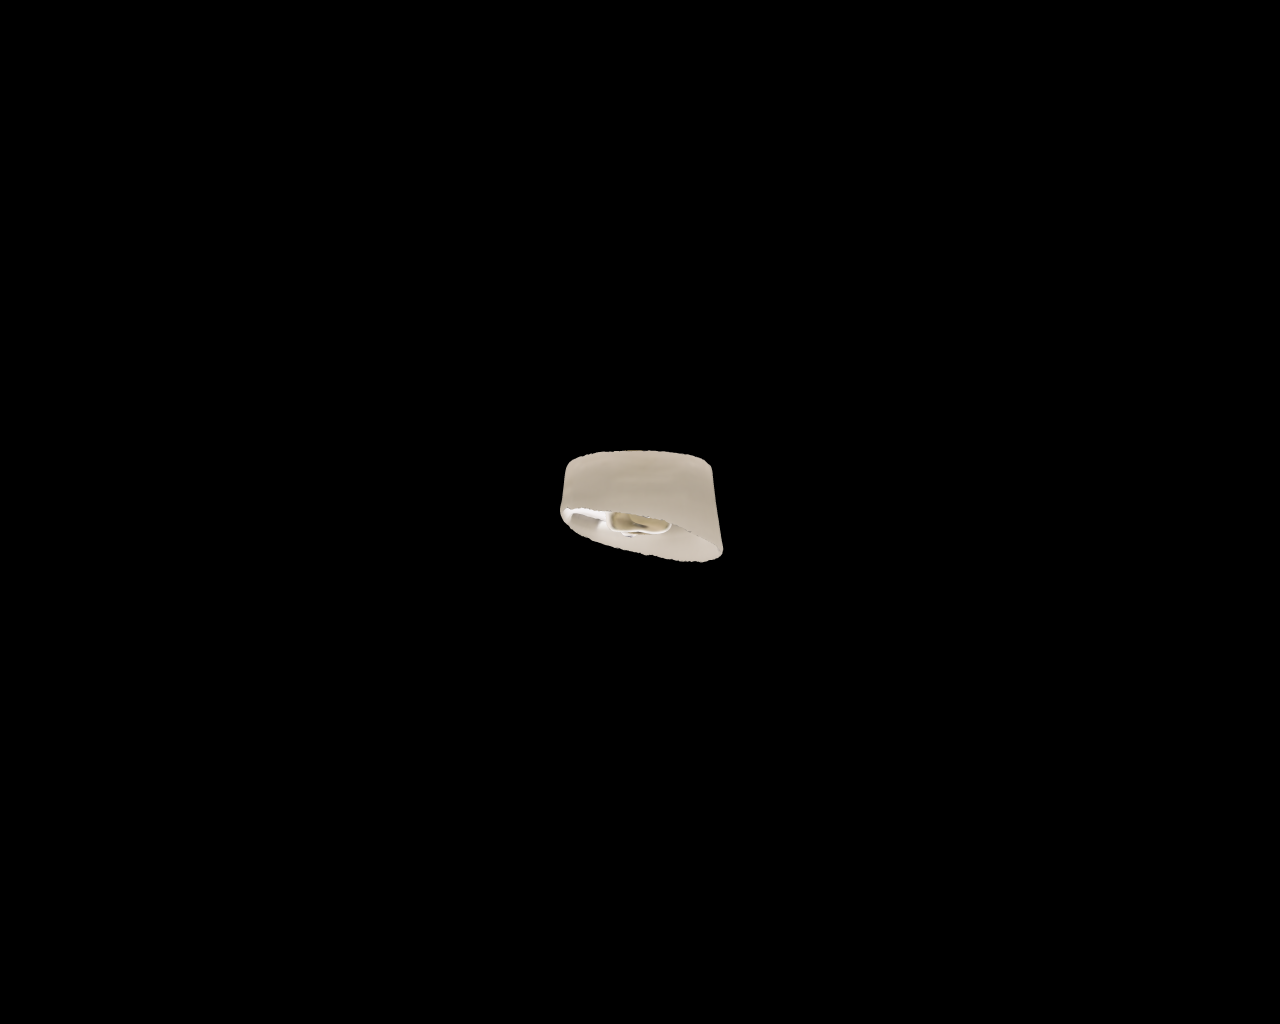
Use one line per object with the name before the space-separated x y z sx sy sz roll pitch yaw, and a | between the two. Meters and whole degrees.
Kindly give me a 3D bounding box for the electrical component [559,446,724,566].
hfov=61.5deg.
electrical component | 0.001 -0.003 0.650 0.099 0.064 0.099 0 -13 0
